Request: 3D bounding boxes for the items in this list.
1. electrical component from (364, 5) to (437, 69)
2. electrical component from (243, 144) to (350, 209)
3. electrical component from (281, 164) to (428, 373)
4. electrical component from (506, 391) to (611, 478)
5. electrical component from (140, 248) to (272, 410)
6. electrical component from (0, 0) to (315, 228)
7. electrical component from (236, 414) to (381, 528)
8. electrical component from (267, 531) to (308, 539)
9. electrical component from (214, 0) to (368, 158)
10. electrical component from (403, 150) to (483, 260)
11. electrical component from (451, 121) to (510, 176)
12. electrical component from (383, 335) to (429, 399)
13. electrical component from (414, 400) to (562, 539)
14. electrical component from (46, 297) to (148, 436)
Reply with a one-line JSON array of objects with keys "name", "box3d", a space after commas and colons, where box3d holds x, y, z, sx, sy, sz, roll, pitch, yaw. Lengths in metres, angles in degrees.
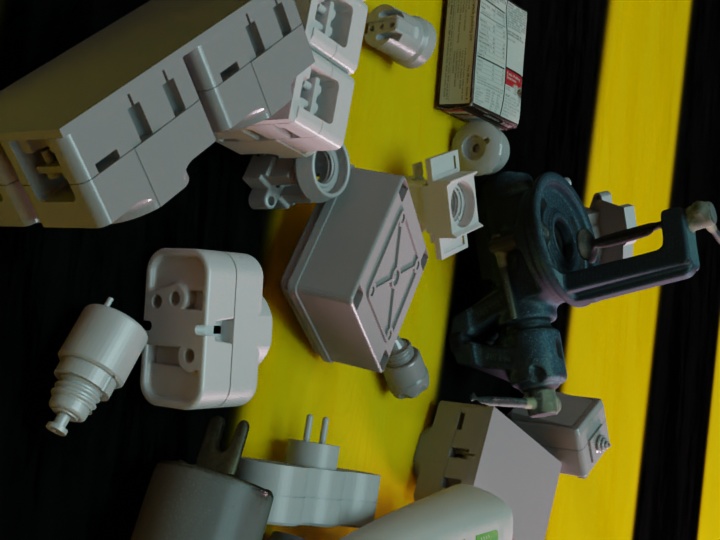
[{"name": "electrical component", "box3d": [0.030, -0.182, 0.836, 0.046, 0.040, 0.040, 14, 80, -47]}, {"name": "electrical component", "box3d": [-0.041, -0.070, 0.729, 0.048, 0.055, 0.066, 48, 55, -44]}, {"name": "electrical component", "box3d": [0.000, 0.000, 0.765, 0.108, 0.056, 0.108, 68, 39, -55]}, {"name": "electrical component", "box3d": [0.193, 0.153, 1.026, 0.062, 0.096, 0.061, -36, 120, -47]}, {"name": "electrical component", "box3d": [-0.094, 0.036, 0.663, 0.059, 0.054, 0.095, 5, 88, -54]}, {"name": "electrical component", "box3d": [-0.119, -0.090, 0.578, 0.186, 0.105, 0.060, -47, 128, -42]}, {"name": "electrical component", "box3d": [-0.035, 0.138, 0.750, 0.138, 0.052, 0.073, 20, 76, -53]}, {"name": "electrical component", "box3d": [-0.051, 0.213, 0.739, 0.045, 0.045, 0.055, 46, 56, -45]}, {"name": "electrical component", "box3d": [-0.047, -0.153, 0.687, 0.062, 0.089, 0.150, 24, 72, -52]}, {"name": "electrical component", "box3d": [0.059, -0.052, 0.860, 0.042, 0.064, 0.081, -23, 110, -50]}, {"name": "electrical component", "box3d": [0.112, -0.105, 0.949, 0.062, 0.048, 0.048, -1, 92, -61]}, {"name": "electrical component", "box3d": [0.032, 0.070, 0.854, 0.035, 0.035, 0.061, -47, 125, -42]}, {"name": "electrical component", "box3d": [0.112, 0.184, 0.946, 0.150, 0.062, 0.089, 41, 59, -47]}, {"name": "electrical component", "box3d": [-0.150, 0.055, 0.598, 0.040, 0.040, 0.078, 52, 52, -42]}]
